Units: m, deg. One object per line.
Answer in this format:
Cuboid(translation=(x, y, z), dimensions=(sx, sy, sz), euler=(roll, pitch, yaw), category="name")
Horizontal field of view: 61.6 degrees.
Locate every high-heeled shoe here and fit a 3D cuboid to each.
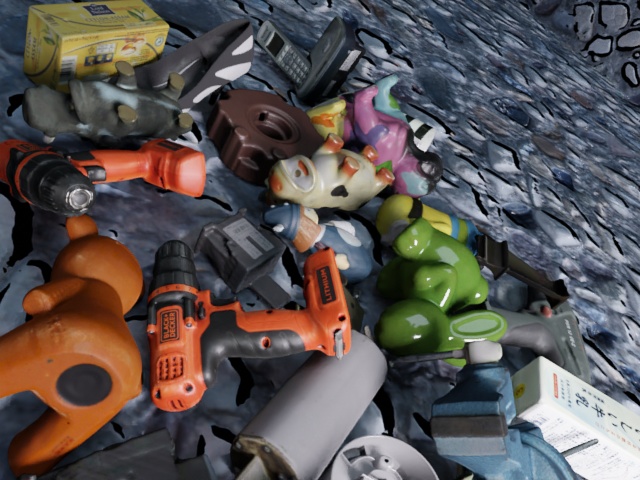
Cuboid(translation=(-0.195, -0.234, 0.721), dimensions=(0.249, 0.145, 0.086), euler=(-21, 63, -47), category="high-heeled shoe")

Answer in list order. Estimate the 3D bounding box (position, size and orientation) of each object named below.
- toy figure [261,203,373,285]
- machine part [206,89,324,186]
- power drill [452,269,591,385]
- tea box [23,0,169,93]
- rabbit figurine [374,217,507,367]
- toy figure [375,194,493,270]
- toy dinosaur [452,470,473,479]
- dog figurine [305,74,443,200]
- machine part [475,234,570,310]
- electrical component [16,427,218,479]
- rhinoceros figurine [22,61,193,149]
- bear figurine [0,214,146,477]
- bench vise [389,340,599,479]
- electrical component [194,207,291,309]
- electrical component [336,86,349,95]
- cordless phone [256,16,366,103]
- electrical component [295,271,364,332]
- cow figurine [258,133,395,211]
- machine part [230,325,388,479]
Cuboid(translation=(-0.003, -0.001, 0.666), dimensions=(0.154, 0.064, 0.058), euler=(36, 72, -22), category="toy figure")
Cuboid(translation=(-0.076, -0.153, 0.791), dimensions=(0.179, 0.056, 0.179), euler=(20, 40, -17), category="machine part")
Cuboid(translation=(0.276, 0.105, 0.759), dimensions=(0.207, 0.086, 0.232), euler=(24, 39, -22), category="power drill")
Cuboid(translation=(-0.294, -0.255, 0.713), dimensions=(0.068, 0.098, 0.169), euler=(42, 38, 10), category="tea box")
Cuboid(translation=(0.127, 0.085, 0.636), dimensions=(0.159, 0.121, 0.170), euler=(34, 44, 5), category="rabbit figurine")
Cuboid(translation=(0.166, -0.008, 0.790), dimensions=(0.180, 0.082, 0.089), euler=(14, 32, -16), category="toy figure")
Cuboid(translation=(-0.038, 0.267, 0.315), dimensions=(0.192, 0.131, 0.405), euler=(38, 43, -1), category="toy dinosaur")
Cuboid(translation=(0.091, -0.137, 0.861), dimensions=(0.108, 0.192, 0.219), euler=(-39, 111, -53), category="dog figurine")
Cuboid(translation=(0.270, 0.042, 0.730), dimensions=(0.139, 0.039, 0.084), euler=(31, 26, 1), category="machine part")
Cuboid(translation=(-0.135, 0.205, 0.383), dimensions=(0.134, 0.058, 0.115), euler=(-8, 57, -39), category="electrical component")
Cuboid(translation=(-0.244, -0.155, 0.634), dimensions=(0.190, 0.112, 0.073), euler=(-9, 86, -45), category="rhinoceros figurine")
Cuboid(translation=(-0.211, 0.068, 0.445), dimensions=(0.132, 0.120, 0.196), euler=(-33, 33, -6), category="bear figurine")
Cuboid(translation=(0.188, 0.212, 0.535), dimensions=(0.240, 0.129, 0.223), euler=(19, 51, -52), category="bench vise")
Cuboid(translation=(-0.078, 0.025, 0.615), dimensions=(0.119, 0.047, 0.075), euler=(44, 41, 15), category="electrical component")
Cuboid(translation=(0.059, -0.257, 1.016), dimensions=(0.063, 0.021, 0.094), euler=(-22, 64, -46), category="electrical component")
Cuboid(translation=(-0.025, -0.350, 0.954), dimensions=(0.184, 0.146, 0.089), euler=(48, 33, 13), category="cordless phone")
Cuboid(translation=(0.012, 0.080, 0.625), dimensions=(0.078, 0.045, 0.102), euler=(48, 34, -29), category="electrical component")
Cuboid(translation=(0.002, -0.077, 0.733), dimensions=(0.195, 0.127, 0.085), euler=(-1, 50, -54), category="cow figurine")
Cuboid(translation=(-0.004, 0.159, 0.505), dimensions=(0.079, 0.079, 0.243), euler=(41, 38, 9), category="machine part")
